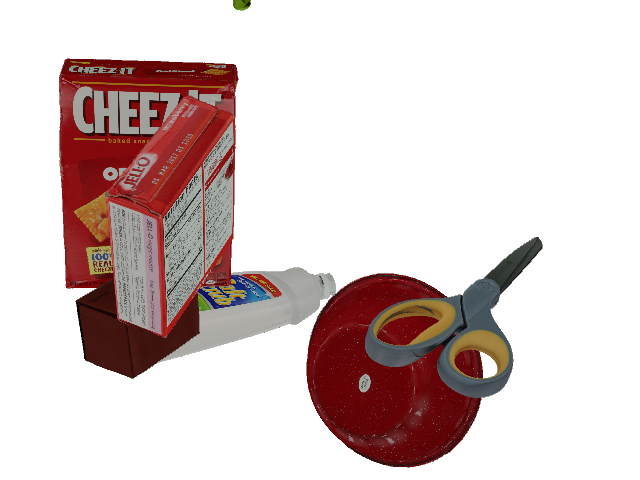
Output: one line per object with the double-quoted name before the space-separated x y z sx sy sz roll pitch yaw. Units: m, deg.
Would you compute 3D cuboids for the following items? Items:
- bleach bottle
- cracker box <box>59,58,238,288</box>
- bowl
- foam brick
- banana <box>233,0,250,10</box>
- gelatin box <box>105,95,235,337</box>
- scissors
"bleach bottle" -0.105 0.074 1.242 0.250 0.068 0.103 -13 35 -21
"cracker box" -0.164 -0.061 1.027 0.164 0.214 0.072 1 23 -8
"bowl" 0.046 0.109 0.861 0.162 0.162 0.055 0 3 30
"foam brick" -0.135 0.057 0.796 0.053 0.051 0.078 14 30 33
"banana" -0.112 -0.197 0.683 0.198 0.069 0.037 19 -34 28
"gelatin box" -0.068 -0.011 0.497 0.030 0.089 0.073 20 49 13
"scissors" 0.114 0.046 0.680 0.201 0.016 0.096 -19 42 -39
